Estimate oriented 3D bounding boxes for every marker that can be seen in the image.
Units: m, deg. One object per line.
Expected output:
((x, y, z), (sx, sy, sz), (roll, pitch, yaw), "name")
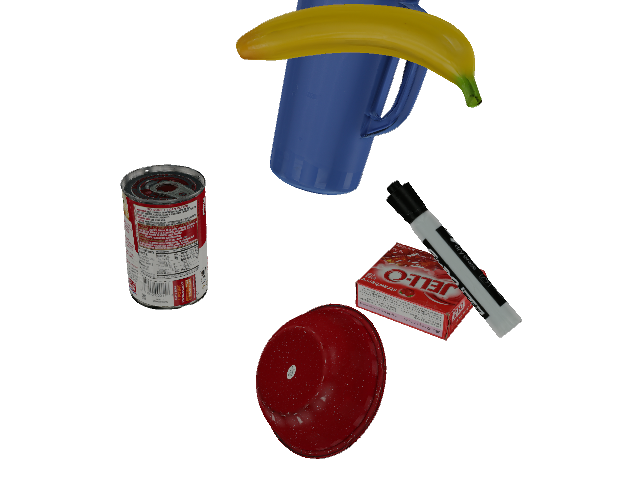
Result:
((0.084, 0.010, 0.687), (0.020, 0.121, 0.020), (-38, -8, -7), "marker")

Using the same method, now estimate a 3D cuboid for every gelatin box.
((0.085, 0.041, 0.906), (0.089, 0.030, 0.073), (19, 37, 27), "gelatin box")

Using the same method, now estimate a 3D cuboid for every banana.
((0.035, -0.152, 0.813), (0.198, 0.069, 0.037), (13, -39, 18), "banana")

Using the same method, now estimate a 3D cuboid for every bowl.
((-0.013, 0.137, 1.080), (0.162, 0.162, 0.055), (0, -16, 42), "bowl")

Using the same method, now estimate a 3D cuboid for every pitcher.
((0.027, -0.175, 1.195), (0.145, 0.243, 0.149), (10, 22, -11), "pitcher")

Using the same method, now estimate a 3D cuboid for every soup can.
((-0.127, -0.002, 0.878), (0.068, 0.102, 0.068), (1, 28, -1), "soup can")
